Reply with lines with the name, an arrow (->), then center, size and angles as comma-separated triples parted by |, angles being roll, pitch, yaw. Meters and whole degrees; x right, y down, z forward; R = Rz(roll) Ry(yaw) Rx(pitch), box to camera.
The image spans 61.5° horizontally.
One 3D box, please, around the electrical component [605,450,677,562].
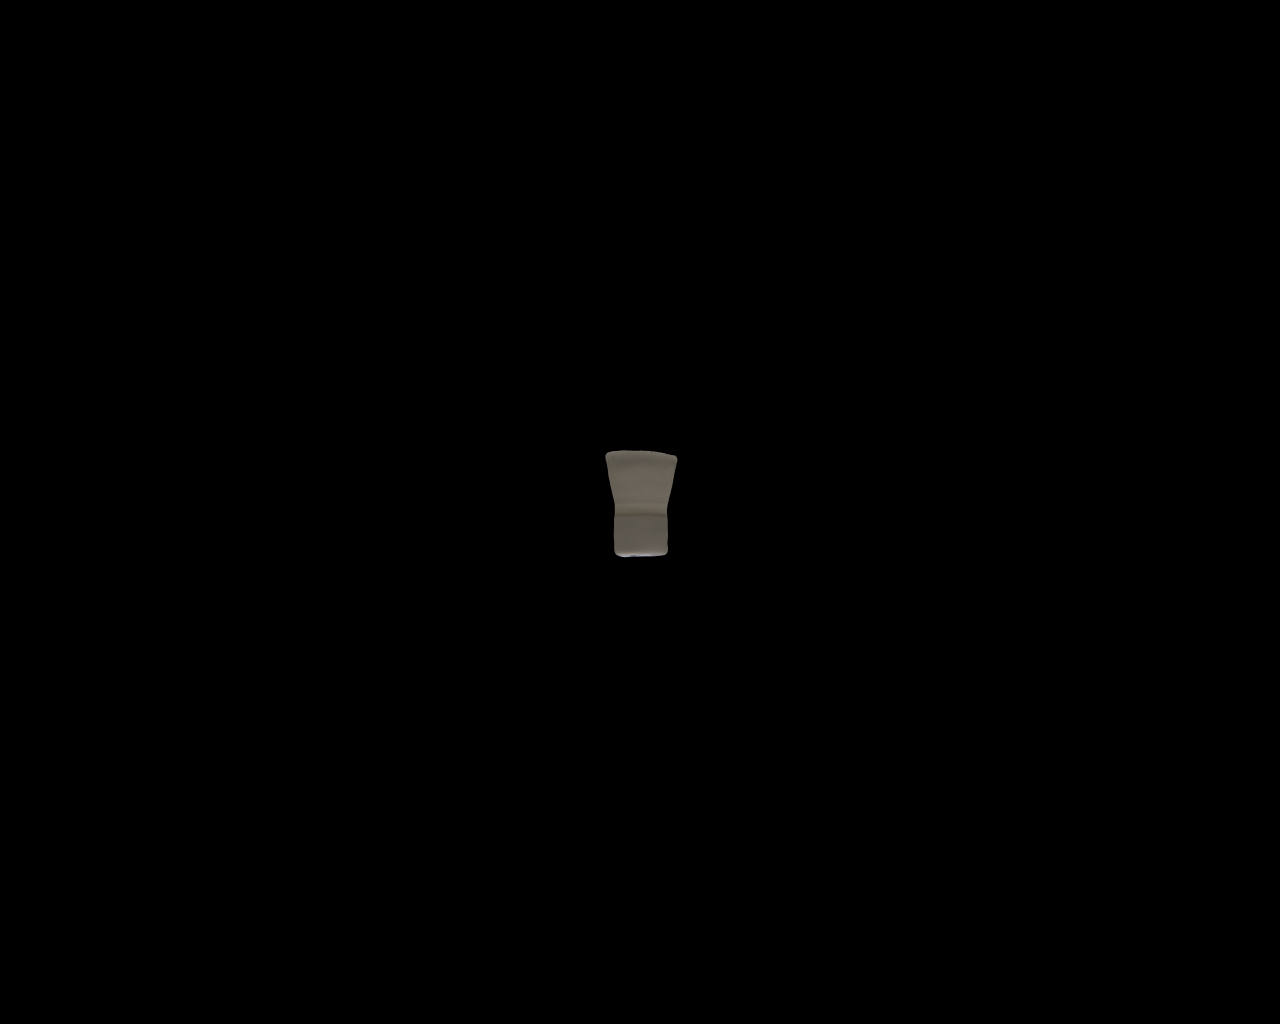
electrical component -> 0.001, -0.003, 0.650 | 0.044, 0.065, 0.044 | 0, -5, 0
